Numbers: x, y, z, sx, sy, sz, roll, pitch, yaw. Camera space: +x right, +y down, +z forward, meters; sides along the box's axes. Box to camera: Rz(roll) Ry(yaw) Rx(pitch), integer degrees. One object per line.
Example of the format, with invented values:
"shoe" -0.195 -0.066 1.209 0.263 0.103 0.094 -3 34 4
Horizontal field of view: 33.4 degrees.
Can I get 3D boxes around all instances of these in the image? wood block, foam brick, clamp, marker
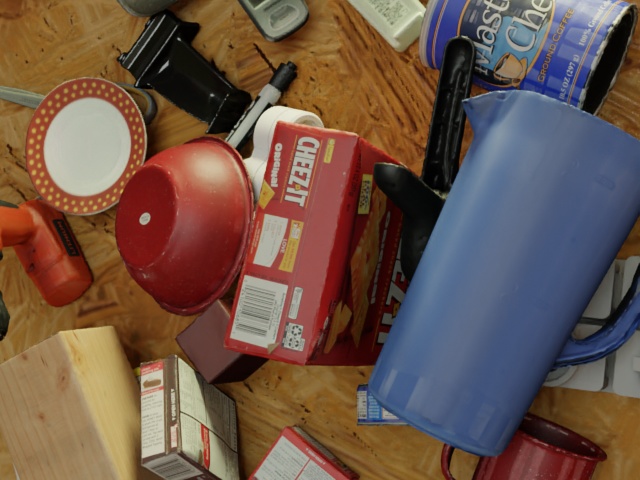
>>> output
"wood block" -0.189 0.185 0.889 0.090 0.090 0.206 -27 80 17
"foam brick" -0.077 0.088 0.915 0.053 0.078 0.051 -41 74 11
"clamp" 0.082 -0.028 0.816 0.036 0.164 0.210 14 132 22
"marker" -0.060 -0.110 0.956 0.020 0.020 0.121 36 89 20

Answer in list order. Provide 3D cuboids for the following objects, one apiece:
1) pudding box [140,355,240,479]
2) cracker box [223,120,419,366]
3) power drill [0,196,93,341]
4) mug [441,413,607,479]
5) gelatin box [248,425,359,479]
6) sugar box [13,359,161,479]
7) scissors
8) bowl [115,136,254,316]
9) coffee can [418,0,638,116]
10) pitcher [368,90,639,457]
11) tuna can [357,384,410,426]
"pudding box" -0.107 0.159 0.887 0.039 0.113 0.090 -18 55 14
"cracker box" 0.015 0.012 0.817 0.072 0.213 0.164 12 88 21
"power drill" -0.279 0.014 0.939 0.057 0.187 0.184 -33 73 12
"mug" 0.149 0.179 0.813 0.117 0.093 0.081 20 95 -2
"gelatin box" -0.022 0.214 0.906 0.073 0.030 0.089 37 97 19
"sugar box" -0.196 0.179 0.966 0.176 0.048 0.093 -22 78 20
"scissors" -0.250 -0.110 1.034 0.202 0.016 0.096 0 84 20
"bowl" -0.130 -0.017 0.926 0.162 0.055 0.162 -12 73 44
"coffee can" 0.163 -0.160 0.843 0.140 0.102 0.103 26 93 20
"pitcher" 0.141 0.029 0.755 0.149 0.144 0.243 27 92 37
"tuna can" 0.072 0.131 0.852 0.086 0.086 0.034 -4 80 19
